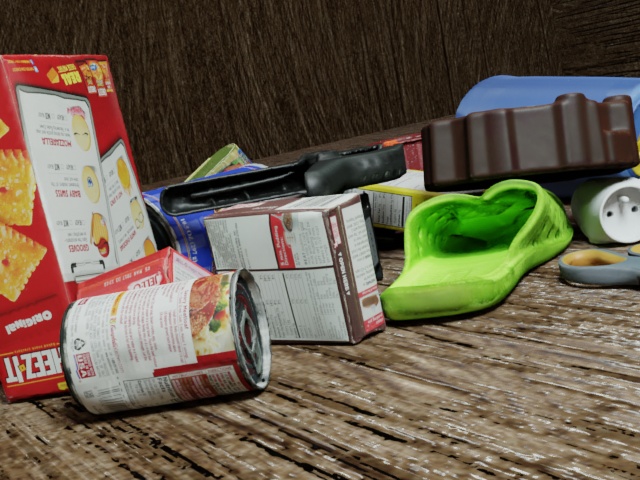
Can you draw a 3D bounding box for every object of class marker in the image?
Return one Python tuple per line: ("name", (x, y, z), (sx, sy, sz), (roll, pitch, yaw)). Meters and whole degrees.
("marker", (0.014, -0.005, 0.983), (0.121, 0.020, 0.020), (3, 8, 1))

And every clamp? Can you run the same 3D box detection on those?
("clamp", (-0.010, -0.049, 0.829), (0.165, 0.036, 0.209), (-2, 10, 36))

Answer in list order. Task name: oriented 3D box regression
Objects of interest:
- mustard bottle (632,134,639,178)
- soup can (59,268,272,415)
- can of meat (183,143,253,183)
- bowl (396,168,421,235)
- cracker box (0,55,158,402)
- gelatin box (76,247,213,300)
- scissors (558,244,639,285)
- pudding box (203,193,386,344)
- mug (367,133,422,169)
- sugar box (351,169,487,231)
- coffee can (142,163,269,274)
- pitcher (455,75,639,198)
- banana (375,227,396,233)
("mustard bottle", (0.320, -0.081, 0.904), (0.191, 0.096, 0.058), (-19, 11, -42))
("soup can", (-0.085, 0.058, 0.597), (0.102, 0.068, 0.068), (-11, 8, 11))
("can of meat", (-0.093, -0.032, 1.046), (0.102, 0.084, 0.058), (-46, 19, -15))
("bowl", (0.067, -0.040, 1.127), (0.162, 0.055, 0.162), (-11, 8, 1))
("cracker box", (-0.181, -0.017, 0.733), (0.072, 0.214, 0.164), (-11, 7, 13))
("gelatin box", (-0.097, 0.043, 0.668), (0.073, 0.030, 0.089), (-19, -32, 24))
("scissors", (0.218, 0.018, 0.637), (0.096, 0.016, 0.202), (-14, 8, -18))
("pudding box", (-0.018, 0.020, 0.690), (0.114, 0.090, 0.039), (-3, 14, 43))
("mug", (0.118, -0.082, 1.252), (0.117, 0.081, 0.093), (-12, 8, 0))
("sugar box", (0.083, -0.037, 0.990), (0.176, 0.048, 0.093), (7, 16, 32))
("coffee can", (-0.099, -0.003, 0.924), (0.140, 0.103, 0.103), (-19, 11, -43))
("pitcher", (0.260, -0.104, 1.062), (0.149, 0.145, 0.243), (-55, 26, -12))
("banana", (-0.018, -0.001, 1.060), (0.069, 0.037, 0.198), (11, -7, -42))
